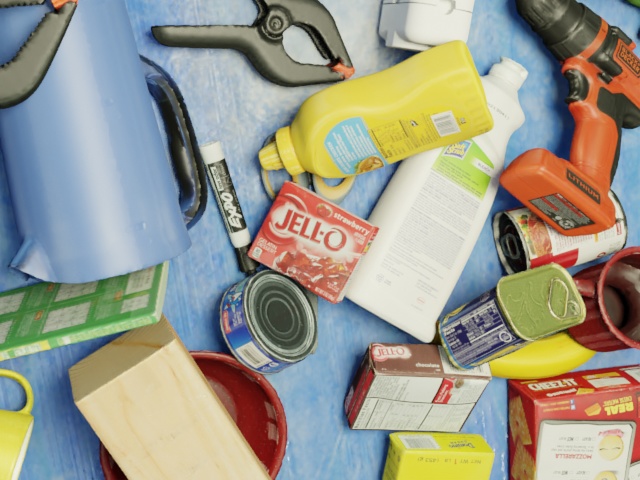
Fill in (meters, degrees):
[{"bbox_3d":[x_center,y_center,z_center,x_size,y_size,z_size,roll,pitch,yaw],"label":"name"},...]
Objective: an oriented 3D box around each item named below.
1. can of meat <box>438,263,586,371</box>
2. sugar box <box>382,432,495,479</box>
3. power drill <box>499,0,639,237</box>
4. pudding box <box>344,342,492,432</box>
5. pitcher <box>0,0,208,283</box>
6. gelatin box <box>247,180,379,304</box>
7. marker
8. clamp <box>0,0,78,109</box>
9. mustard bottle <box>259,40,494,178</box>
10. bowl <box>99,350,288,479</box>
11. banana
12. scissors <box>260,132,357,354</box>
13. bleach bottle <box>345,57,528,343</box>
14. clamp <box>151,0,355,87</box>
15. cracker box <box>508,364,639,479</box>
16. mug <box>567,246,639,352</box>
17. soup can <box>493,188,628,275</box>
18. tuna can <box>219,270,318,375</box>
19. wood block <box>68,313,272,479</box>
[{"bbox_3d":[0.163,0.068,0.917,0.101,0.084,0.057,-12,73,-42],"label":"can of meat"},{"bbox_3d":[0.098,0.267,0.997,0.093,0.048,0.176,5,105,-15],"label":"sugar box"},{"bbox_3d":[0.216,-0.112,0.915,0.184,0.057,0.187,34,64,-23],"label":"power drill"},{"bbox_3d":[0.086,0.134,0.959,0.113,0.039,0.090,5,137,-14],"label":"pudding box"},{"bbox_3d":[-0.180,-0.095,0.829,0.145,0.149,0.243,-10,101,3],"label":"pitcher"},{"bbox_3d":[-0.006,0.001,0.898,0.089,0.030,0.073,29,96,12],"label":"gelatin box"},{"bbox_3d":[-0.076,-0.026,0.917,0.020,0.020,0.121,-20,105,-10],"label":"marker"},{"bbox_3d":[-0.265,-0.127,0.728,0.210,0.036,0.164,-36,107,0],"label":"clamp"},{"bbox_3d":[0.040,-0.095,0.874,0.192,0.058,0.096,-18,151,13],"label":"mustard bottle"},{"bbox_3d":[-0.112,0.166,0.927,0.162,0.055,0.162,-3,102,-14],"label":"bowl"},{"bbox_3d":[0.192,0.097,1.004,0.197,0.037,0.069,-7,79,-15],"label":"banana"},{"bbox_3d":[0.005,-0.005,0.943,0.096,0.016,0.202,-21,106,-9],"label":"scissors"},{"bbox_3d":[0.114,-0.042,0.941,0.102,0.068,0.251,30,90,-22],"label":"bleach bottle"},{"bbox_3d":[-0.052,-0.173,0.883,0.171,0.039,0.120,39,91,-18],"label":"clamp"},{"bbox_3d":[0.269,0.233,1.030,0.164,0.072,0.214,-6,104,-12],"label":"cracker box"},{"bbox_3d":[0.261,0.056,0.965,0.117,0.082,0.093,11,76,-14],"label":"mug"},{"bbox_3d":[0.218,-0.007,0.970,0.102,0.068,0.068,-16,105,-11],"label":"soup can"},{"bbox_3d":[-0.043,0.069,0.910,0.034,0.086,0.086,-29,113,39],"label":"tuna can"},{"bbox_3d":[-0.105,0.173,0.853,0.090,0.091,0.206,-32,107,-7],"label":"wood block"}]
